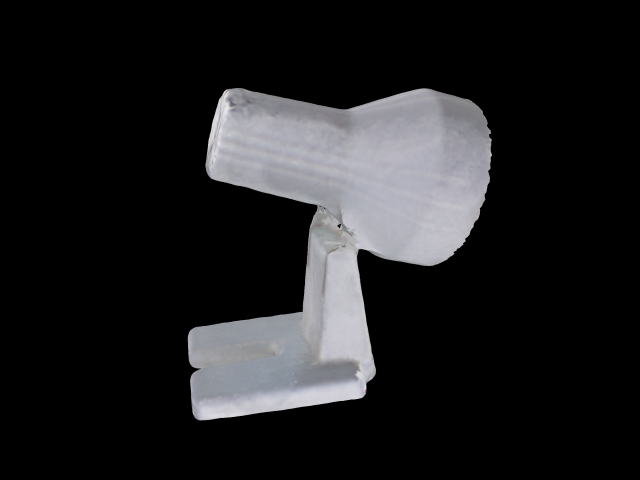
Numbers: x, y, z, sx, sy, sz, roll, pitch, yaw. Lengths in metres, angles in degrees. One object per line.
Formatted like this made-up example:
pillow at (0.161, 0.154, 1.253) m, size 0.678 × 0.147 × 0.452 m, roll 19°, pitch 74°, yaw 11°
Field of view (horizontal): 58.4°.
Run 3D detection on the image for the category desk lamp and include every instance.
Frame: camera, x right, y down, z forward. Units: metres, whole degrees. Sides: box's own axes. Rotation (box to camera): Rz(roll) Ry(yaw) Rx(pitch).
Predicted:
desk lamp at (0.004, 0.001, 0.400) m, size 0.203 × 0.214 × 0.117 m, roll -6°, pitch 24°, yaw -14°
